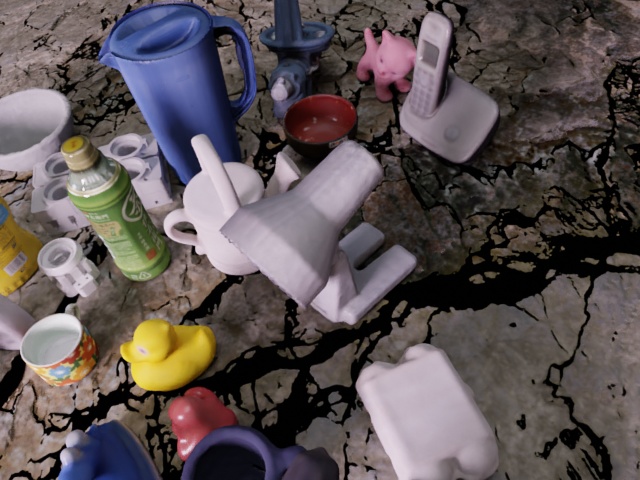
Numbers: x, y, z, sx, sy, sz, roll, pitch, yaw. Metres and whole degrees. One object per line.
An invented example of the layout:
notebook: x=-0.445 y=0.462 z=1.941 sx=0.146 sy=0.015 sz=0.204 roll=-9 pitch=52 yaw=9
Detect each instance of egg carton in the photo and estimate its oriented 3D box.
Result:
egg carton: x=0.108 y=0.181 z=0.581 sx=0.107 sy=0.069 sz=0.150 roll=-22 pitch=53 yaw=-9

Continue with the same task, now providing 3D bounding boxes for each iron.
iron: x=-0.205 y=0.262 z=0.517 sx=0.118 sy=0.142 sz=0.258 roll=-17 pitch=52 yaw=-5

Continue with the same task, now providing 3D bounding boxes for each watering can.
watering can: x=-0.110 y=-0.055 z=0.712 sx=0.100 sy=0.194 sz=0.173 roll=35 pitch=64 yaw=29

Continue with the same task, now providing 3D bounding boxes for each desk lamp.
desk lamp: x=0.006 y=0.002 z=0.640 sx=0.203 sy=0.214 sz=0.117 roll=-40 pitch=58 yaw=-21

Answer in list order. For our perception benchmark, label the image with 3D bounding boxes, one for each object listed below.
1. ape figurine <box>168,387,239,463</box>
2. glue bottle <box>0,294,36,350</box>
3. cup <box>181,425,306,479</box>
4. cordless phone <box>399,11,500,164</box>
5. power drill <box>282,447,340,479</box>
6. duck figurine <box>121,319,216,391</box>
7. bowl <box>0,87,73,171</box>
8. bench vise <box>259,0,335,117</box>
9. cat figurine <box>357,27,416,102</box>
ape figurine: x=-0.128 y=0.188 z=0.594 sx=0.076 sy=0.092 sz=0.078 roll=12 pitch=55 yaw=16
glue bottle: x=-0.403 y=0.074 z=0.667 sx=0.078 sy=0.173 sz=0.037 roll=-1 pitch=53 yaw=7
cup: x=-0.063 y=0.232 z=0.549 sx=0.118 sy=0.095 sz=0.091 roll=-17 pitch=52 yaw=-5
cordless phone: x=0.182 y=-0.211 z=0.797 sx=0.094 sy=0.185 sz=0.147 roll=-38 pitch=57 yaw=-20
power drill: x=-0.028 y=0.293 z=0.426 sx=0.075 sy=0.209 sz=0.230 roll=11 pitch=55 yaw=16
duck figurine: x=-0.176 y=0.121 z=0.656 sx=0.104 sy=0.086 sz=0.077 roll=-20 pitch=53 yaw=-8
bowl: x=-0.467 y=-0.165 z=0.921 sx=0.167 sy=0.075 sz=0.167 roll=-4 pitch=52 yaw=5
bench vise: x=-0.034 y=-0.311 z=0.881 sx=0.121 sy=0.220 sz=0.207 roll=-11 pitch=52 yaw=0
cat figurine: x=0.108 y=-0.291 z=0.911 sx=0.067 sy=0.118 sz=0.127 roll=-28 pitch=54 yaw=-13
